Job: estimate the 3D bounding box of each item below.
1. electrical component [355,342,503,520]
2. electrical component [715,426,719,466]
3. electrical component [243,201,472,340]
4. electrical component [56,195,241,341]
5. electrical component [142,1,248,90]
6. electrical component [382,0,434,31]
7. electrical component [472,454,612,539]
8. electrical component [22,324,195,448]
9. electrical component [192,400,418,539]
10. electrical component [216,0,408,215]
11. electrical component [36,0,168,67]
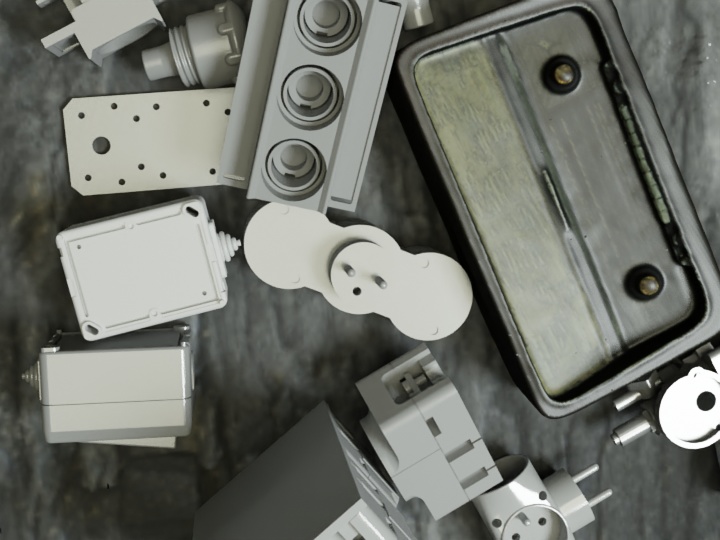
[{"bbox_3d":[0.037,0.098,0.632,0.056,0.050,0.089,-30,126,-3],"label":"electrical component"},{"bbox_3d":[0.276,0.110,0.677,0.095,0.054,0.059,-15,98,-5],"label":"electrical component"},{"bbox_3d":[0.000,0.000,0.618,0.138,0.073,0.052,21,95,-9],"label":"electrical component"},{"bbox_3d":[-0.115,-0.005,0.610,0.096,0.061,0.061,-14,99,-5],"label":"electrical component"},{"bbox_3d":[-0.091,-0.123,0.608,0.062,0.048,0.048,-14,98,2],"label":"electrical component"},{"bbox_3d":[0.026,-0.170,0.617,0.048,0.048,0.062,-18,106,-5],"label":"electrical component"},{"bbox_3d":[0.118,0.149,0.667,0.079,0.044,0.077,-30,100,-3],"label":"electrical component"},{"bbox_3d":[-0.143,0.068,0.615,0.096,0.062,0.061,-2,97,-7],"label":"electrical component"},{"bbox_3d":[-0.031,0.148,0.576,0.105,0.186,0.060,-41,100,-1],"label":"electrical component"},{"bbox_3d":[-0.028,-0.101,0.592,0.079,0.063,0.121,11,111,-8],"label":"electrical component"},{"bbox_3d":[-0.143,-0.153,0.599,0.081,0.042,0.063,-28,98,-4],"label":"electrical component"}]
